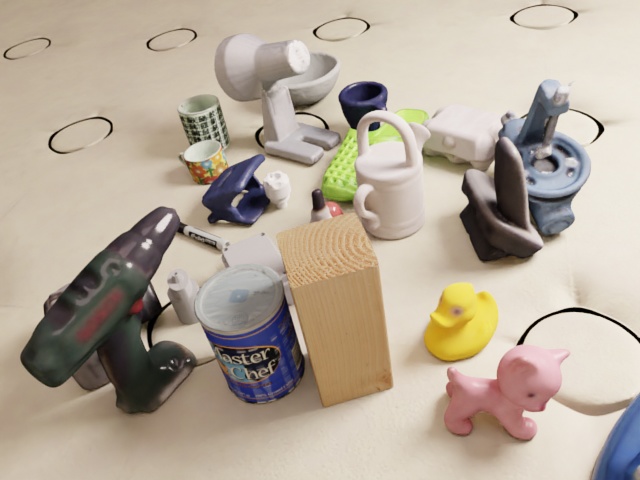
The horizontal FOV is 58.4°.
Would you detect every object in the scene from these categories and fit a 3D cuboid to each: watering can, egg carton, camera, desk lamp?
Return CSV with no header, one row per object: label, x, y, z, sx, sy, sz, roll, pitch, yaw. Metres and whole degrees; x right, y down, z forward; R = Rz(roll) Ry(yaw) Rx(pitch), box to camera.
watering can,0.103,-0.109,0.847,0.100,0.194,0.173,4,44,17
egg carton,0.246,-0.178,0.987,0.149,0.069,0.107,23,52,33
camera,-0.287,0.101,0.773,0.137,0.101,0.142,-24,43,-14
desk lamp,-0.078,-0.270,1.055,0.202,0.214,0.118,19,50,30

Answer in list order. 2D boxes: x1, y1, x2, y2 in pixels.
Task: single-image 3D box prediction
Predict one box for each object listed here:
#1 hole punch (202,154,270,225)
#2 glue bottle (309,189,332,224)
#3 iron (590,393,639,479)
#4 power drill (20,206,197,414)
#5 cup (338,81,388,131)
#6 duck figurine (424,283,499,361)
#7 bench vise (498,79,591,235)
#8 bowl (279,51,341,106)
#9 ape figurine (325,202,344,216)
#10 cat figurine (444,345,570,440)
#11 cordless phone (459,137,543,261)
hole punch,-0.143,-0.088,0.959,0.100,0.091,0.109,7,45,20
glue bottle,0.007,0.003,0.760,0.078,0.173,0.037,-21,42,-10
iron,0.326,0.179,0.513,0.259,0.142,0.118,-35,46,-24
power drill,-0.224,0.099,0.679,0.075,0.209,0.230,18,49,30
cup,0.091,-0.229,1.061,0.092,0.095,0.117,-27,43,-17
duck figurine,0.172,0.087,0.695,0.105,0.086,0.077,-31,44,-20
bench vise,0.298,-0.142,0.819,0.121,0.220,0.206,-23,42,-13
bowl,-0.035,-0.335,1.224,0.167,0.075,0.167,-6,41,6
ape figurine,0.017,-0.016,0.841,0.076,0.092,0.077,-38,47,-26
cat figurine,0.193,0.149,0.596,0.127,0.118,0.067,-2,42,12
cordless phone,0.248,-0.076,0.784,0.094,0.185,0.147,-14,41,-2
